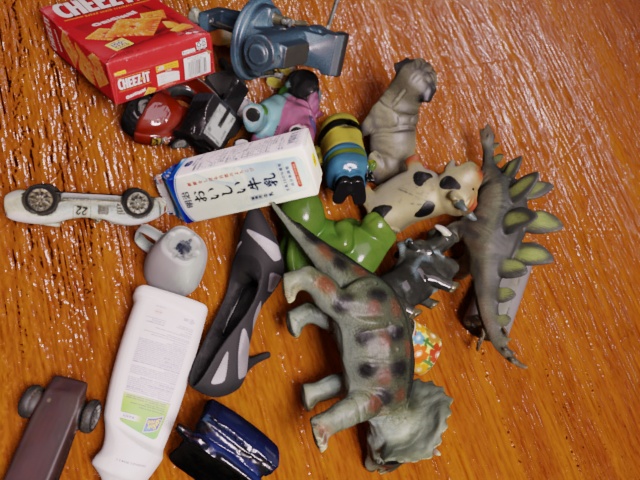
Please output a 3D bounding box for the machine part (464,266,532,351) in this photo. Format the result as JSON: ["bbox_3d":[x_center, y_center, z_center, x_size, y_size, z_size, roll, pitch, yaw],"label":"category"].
[{"bbox_3d":[0.310,0.086,0.925,0.079,0.079,0.243,34,59,-6],"label":"machine part"}]

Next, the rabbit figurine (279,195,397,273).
[{"bbox_3d":[-0.002,-0.002,0.814,0.170,0.121,0.159,40,80,-19],"label":"rabbit figurine"}]

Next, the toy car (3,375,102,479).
[{"bbox_3d":[-0.317,0.256,0.603,0.089,0.053,0.202,11,62,2],"label":"toy car"}]

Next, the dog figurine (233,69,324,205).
[{"bbox_3d":[-0.057,-0.174,0.874,0.108,0.191,0.219,20,28,1],"label":"dog figurine"}]

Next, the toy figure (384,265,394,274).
[{"bbox_3d":[0.114,0.084,0.855,0.154,0.058,0.064,-55,126,-35],"label":"toy figure"}]

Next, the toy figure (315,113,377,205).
[{"bbox_3d":[0.043,-0.136,0.880,0.082,0.089,0.180,21,35,-24],"label":"toy figure"}]

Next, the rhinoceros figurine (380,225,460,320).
[{"bbox_3d":[0.146,0.052,0.811,0.190,0.073,0.112,-36,75,-29],"label":"rhinoceros figurine"}]

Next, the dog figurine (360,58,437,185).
[{"bbox_3d":[0.140,-0.188,0.908,0.121,0.190,0.172,-20,79,-29],"label":"dog figurine"}]

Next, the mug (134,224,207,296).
[{"bbox_3d":[-0.200,0.016,0.725,0.109,0.107,0.081,44,58,-2],"label":"mug"}]

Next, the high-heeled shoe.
[{"bbox_3d":[-0.122,0.078,0.720,0.145,0.086,0.248,-2,86,-52],"label":"high-heeled shoe"}]

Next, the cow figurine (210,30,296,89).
[{"bbox_3d":[-0.113,-0.347,0.942,0.167,0.068,0.098,30,54,-12],"label":"cow figurine"}]

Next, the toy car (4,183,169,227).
[{"bbox_3d":[-0.308,-0.045,0.722,0.202,0.074,0.056,1,96,-22],"label":"toy car"}]

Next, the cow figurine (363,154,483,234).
[{"bbox_3d":[0.167,-0.067,0.863,0.085,0.195,0.127,29,39,-58],"label":"cow figurine"}]

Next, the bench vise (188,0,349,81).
[{"bbox_3d":[-0.084,-0.315,0.819,0.241,0.128,0.224,23,44,17],"label":"bench vise"}]

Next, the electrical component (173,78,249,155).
[{"bbox_3d":[-0.156,-0.185,0.800,0.074,0.048,0.119,36,71,-47],"label":"electrical component"}]

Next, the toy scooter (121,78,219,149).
[{"bbox_3d":[-0.213,-0.203,0.836,0.135,0.075,0.184,28,56,-12],"label":"toy scooter"}]

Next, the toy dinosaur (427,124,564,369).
[{"bbox_3d":[0.280,-0.012,0.876,0.105,0.199,0.471,29,57,-30],"label":"toy dinosaur"}]

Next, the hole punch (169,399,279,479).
[{"bbox_3d":[-0.109,0.251,0.661,0.142,0.115,0.092,40,51,-3],"label":"hole punch"}]

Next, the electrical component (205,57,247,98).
[{"bbox_3d":[-0.158,-0.266,0.914,0.063,0.021,0.094,-31,82,-31],"label":"electrical component"}]

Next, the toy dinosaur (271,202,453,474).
[{"bbox_3d":[0.058,0.132,0.707,0.192,0.131,0.404,-10,89,-11],"label":"toy dinosaur"}]
